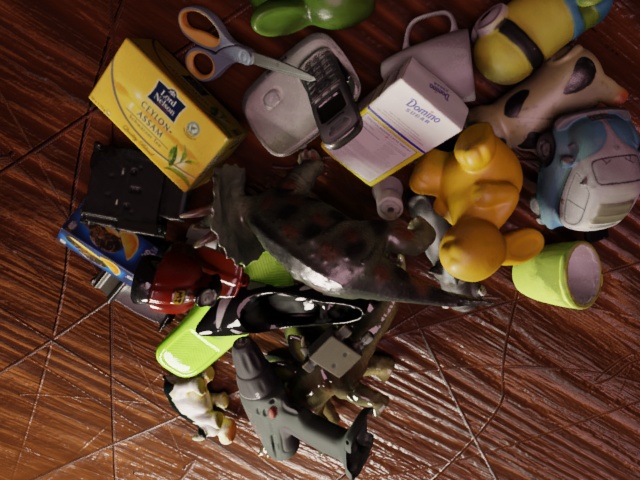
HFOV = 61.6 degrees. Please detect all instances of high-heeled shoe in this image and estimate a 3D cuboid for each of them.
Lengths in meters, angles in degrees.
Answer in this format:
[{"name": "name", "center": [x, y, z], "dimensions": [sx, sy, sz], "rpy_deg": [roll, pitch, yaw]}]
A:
[{"name": "high-heeled shoe", "center": [-0.052, 0.107, 0.735], "dimensions": [0.249, 0.145, 0.086], "rpy_deg": [-26, 116, -2]}]

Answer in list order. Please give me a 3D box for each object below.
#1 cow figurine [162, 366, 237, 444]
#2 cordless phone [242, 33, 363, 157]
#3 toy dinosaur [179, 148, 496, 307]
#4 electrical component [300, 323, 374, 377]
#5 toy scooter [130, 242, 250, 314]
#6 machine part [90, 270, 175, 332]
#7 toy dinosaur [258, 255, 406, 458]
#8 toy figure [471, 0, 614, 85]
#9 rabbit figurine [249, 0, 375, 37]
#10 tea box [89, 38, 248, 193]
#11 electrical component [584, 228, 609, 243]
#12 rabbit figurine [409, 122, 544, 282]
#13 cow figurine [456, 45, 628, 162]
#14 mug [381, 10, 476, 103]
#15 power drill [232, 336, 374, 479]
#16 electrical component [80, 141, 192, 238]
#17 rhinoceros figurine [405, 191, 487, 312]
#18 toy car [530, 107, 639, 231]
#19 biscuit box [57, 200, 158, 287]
[{"name": "cow figurine", "center": [-0.214, 0.300, 0.951], "dimensions": [0.098, 0.068, 0.167], "rpy_deg": [-12, 115, 16]}, {"name": "cordless phone", "center": [-0.014, -0.139, 0.619], "dimensions": [0.146, 0.184, 0.088], "rpy_deg": [-35, 130, 20]}, {"name": "toy dinosaur", "center": [0.002, 0.005, 0.662], "dimensions": [0.405, 0.192, 0.131], "rpy_deg": [29, 134, 27]}, {"name": "electrical component", "center": [0.018, 0.152, 0.782], "dimensions": [0.078, 0.045, 0.102], "rpy_deg": [31, 108, -20]}, {"name": "toy scooter", "center": [-0.162, 0.050, 0.708], "dimensions": [0.135, 0.184, 0.075], "rpy_deg": [16, 102, -6]}, {"name": "machine part", "center": [-0.288, 0.085, 0.852], "dimensions": [0.139, 0.039, 0.084], "rpy_deg": [40, 109, -16]}, {"name": "toy dinosaur", "center": [0.022, 0.200, 0.864], "dimensions": [0.198, 0.105, 0.471], "rpy_deg": [35, 111, -12]}, {"name": "toy figure", "center": [0.255, -0.246, 0.598], "dimensions": [0.180, 0.089, 0.082], "rpy_deg": [-28, 158, 8]}, {"name": "rabbit figurine", "center": [-0.015, -0.289, 0.583], "dimensions": [0.159, 0.121, 0.170], "rpy_deg": [-32, 128, 23]}, {"name": "tea box", "center": [-0.186, -0.155, 0.666], "dimensions": [0.169, 0.068, 0.098], "rpy_deg": [44, 114, 0]}, {"name": "electrical component", "center": [0.363, -0.058, 0.728], "dimensions": [0.075, 0.048, 0.119], "rpy_deg": [-21, 117, 15]}, {"name": "rabbit figurine", "center": [0.179, -0.021, 0.629], "dimensions": [0.122, 0.173, 0.162], "rpy_deg": [-21, 131, 39]}, {"name": "cow figurine", "center": [0.251, -0.154, 0.660], "dimensions": [0.127, 0.085, 0.195], "rpy_deg": [35, 118, -23]}, {"name": "mug", "center": [0.126, -0.210, 0.640], "dimensions": [0.107, 0.081, 0.109], "rpy_deg": [-9, 107, 17]}, {"name": "power drill", "center": [-0.028, 0.253, 0.785], "dimensions": [0.208, 0.086, 0.231], "rpy_deg": [9, 126, 23]}, {"name": "electrical component", "center": [-0.243, -0.065, 0.725], "dimensions": [0.134, 0.058, 0.114], "rpy_deg": [9, 89, -2]}, {"name": "rhinoceros figurine", "center": [0.177, 0.009, 0.741], "dimensions": [0.073, 0.112, 0.190], "rpy_deg": [-19, 109, 11]}, {"name": "toy car", "center": [0.314, -0.065, 0.626], "dimensions": [0.109, 0.103, 0.161], "rpy_deg": [-6, 130, -5]}, {"name": "biscuit box", "center": [-0.279, 0.027, 0.792], "dimensions": [0.202, 0.059, 0.063], "rpy_deg": [36, 147, -16]}]
